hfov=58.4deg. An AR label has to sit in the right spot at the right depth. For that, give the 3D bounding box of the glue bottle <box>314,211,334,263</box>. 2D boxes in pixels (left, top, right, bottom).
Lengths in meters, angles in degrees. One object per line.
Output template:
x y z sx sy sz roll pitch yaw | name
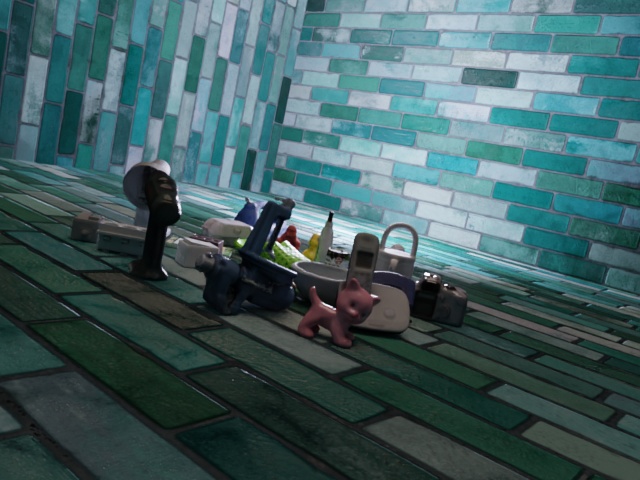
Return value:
0.014 0.006 1.577 0.037 0.173 0.078 10 8 -11 | glue bottle

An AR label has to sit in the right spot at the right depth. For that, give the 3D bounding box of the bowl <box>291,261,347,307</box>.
0.013 0.102 1.242 0.167 0.075 0.167 12 8 -1 | bowl

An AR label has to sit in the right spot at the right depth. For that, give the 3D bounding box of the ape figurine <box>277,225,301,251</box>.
-0.095 -0.002 1.767 0.077 0.092 0.076 13 8 6 | ape figurine

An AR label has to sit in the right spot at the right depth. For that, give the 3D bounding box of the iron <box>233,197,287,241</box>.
-0.180 -0.067 1.921 0.118 0.141 0.259 18 9 35 | iron

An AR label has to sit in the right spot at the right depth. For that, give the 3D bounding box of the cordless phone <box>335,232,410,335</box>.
0.111 0.084 1.105 0.148 0.185 0.094 10 8 -15 | cordless phone

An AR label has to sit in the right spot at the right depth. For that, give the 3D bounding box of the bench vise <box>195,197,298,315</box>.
-0.114 0.027 1.041 0.121 0.220 0.208 17 9 31 | bench vise

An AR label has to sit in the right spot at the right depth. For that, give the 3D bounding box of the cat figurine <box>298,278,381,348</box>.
0.036 0.118 0.992 0.127 0.118 0.067 13 8 8 | cat figurine

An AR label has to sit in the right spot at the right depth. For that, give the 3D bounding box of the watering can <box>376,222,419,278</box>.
0.189 0.050 1.451 0.101 0.194 0.172 10 8 -14 | watering can

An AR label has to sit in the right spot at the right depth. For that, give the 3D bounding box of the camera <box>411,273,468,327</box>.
0.272 0.129 1.351 0.143 0.101 0.137 13 8 8 | camera

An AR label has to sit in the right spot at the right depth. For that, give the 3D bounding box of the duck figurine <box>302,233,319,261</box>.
-0.010 0.021 1.754 0.077 0.086 0.105 15 8 24 | duck figurine

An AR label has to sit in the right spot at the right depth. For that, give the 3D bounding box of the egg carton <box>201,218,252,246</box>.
-0.273 -0.022 1.716 0.151 0.069 0.107 6 10 -37 | egg carton

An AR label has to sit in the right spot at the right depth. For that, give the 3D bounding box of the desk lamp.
-0.452 -0.109 1.527 0.118 0.213 0.203 11 8 -8 | desk lamp

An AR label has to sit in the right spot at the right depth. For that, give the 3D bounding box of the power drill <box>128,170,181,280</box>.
-0.335 -0.033 1.171 0.076 0.208 0.229 9 8 -25 | power drill

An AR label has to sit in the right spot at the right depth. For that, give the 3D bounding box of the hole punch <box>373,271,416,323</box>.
0.154 0.123 1.248 0.108 0.091 0.101 13 8 4 | hole punch
